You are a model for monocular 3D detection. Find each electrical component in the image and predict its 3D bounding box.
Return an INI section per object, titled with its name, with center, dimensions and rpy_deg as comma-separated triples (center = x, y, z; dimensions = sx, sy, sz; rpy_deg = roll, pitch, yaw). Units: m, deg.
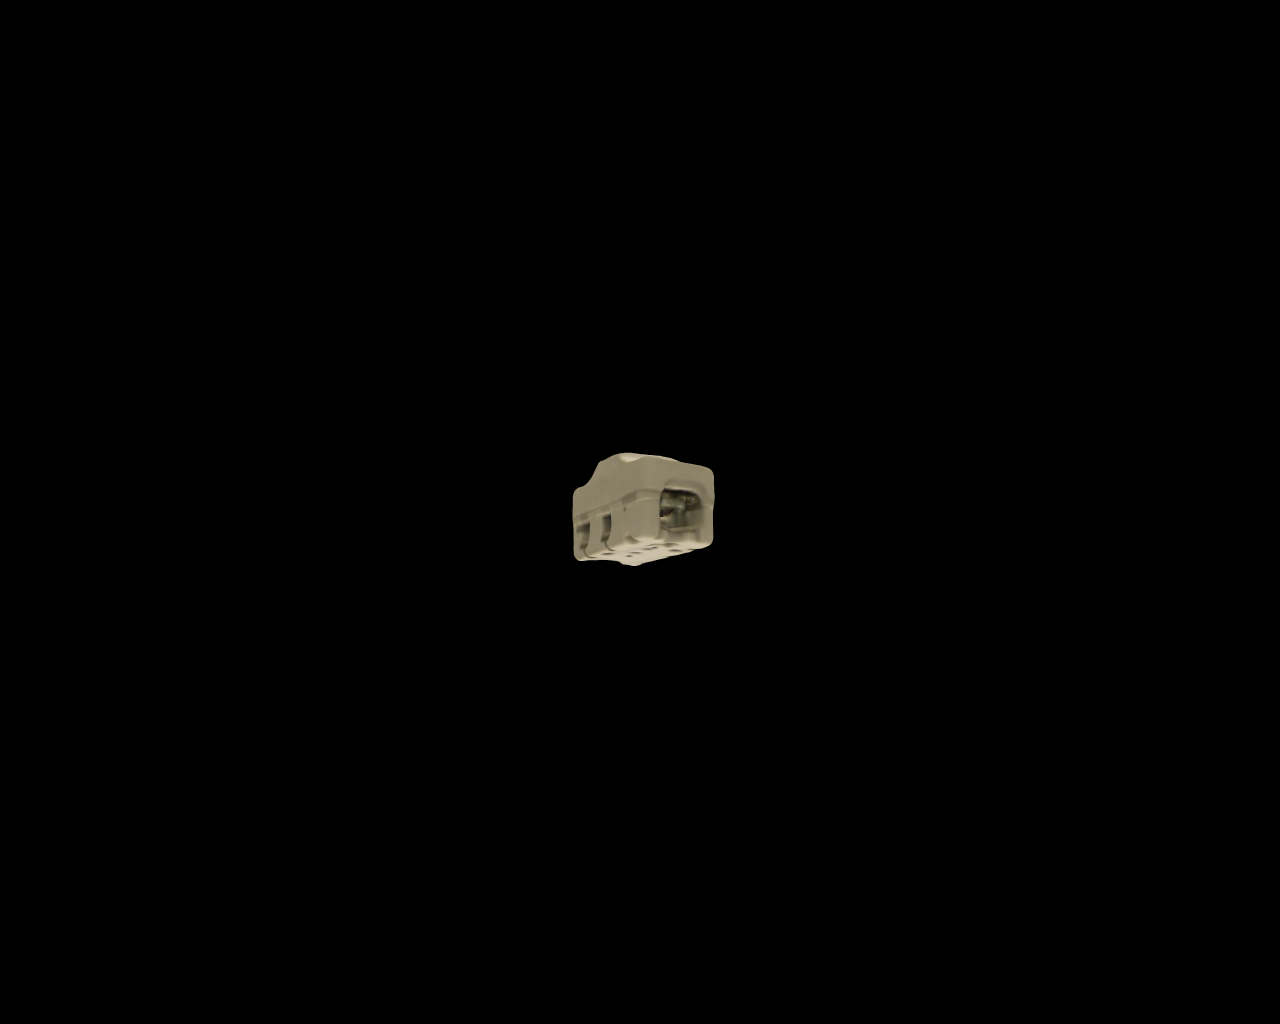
[electrical component]
center = 0.001, -0.003, 0.650
dimensions = 0.050, 0.056, 0.089
rpy_deg = 8, -16, -31
